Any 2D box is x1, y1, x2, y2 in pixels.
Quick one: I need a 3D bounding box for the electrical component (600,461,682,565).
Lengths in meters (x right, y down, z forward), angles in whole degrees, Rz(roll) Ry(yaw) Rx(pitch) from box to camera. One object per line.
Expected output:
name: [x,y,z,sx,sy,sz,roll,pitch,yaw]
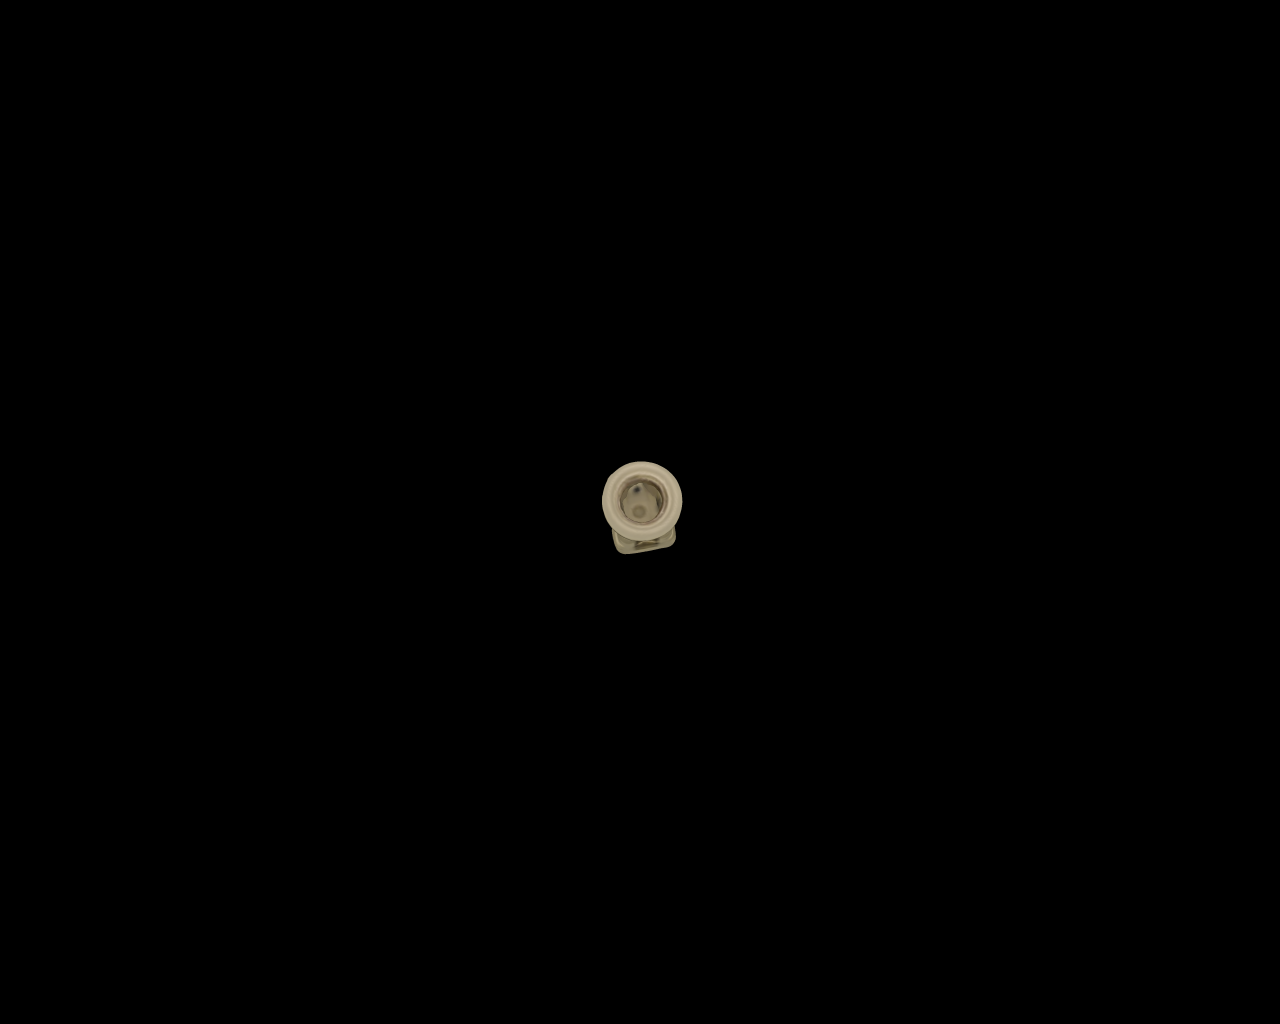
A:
electrical component: [0.001,-0.003,0.650,0.048,0.066,0.055,-11,-11,-2]
